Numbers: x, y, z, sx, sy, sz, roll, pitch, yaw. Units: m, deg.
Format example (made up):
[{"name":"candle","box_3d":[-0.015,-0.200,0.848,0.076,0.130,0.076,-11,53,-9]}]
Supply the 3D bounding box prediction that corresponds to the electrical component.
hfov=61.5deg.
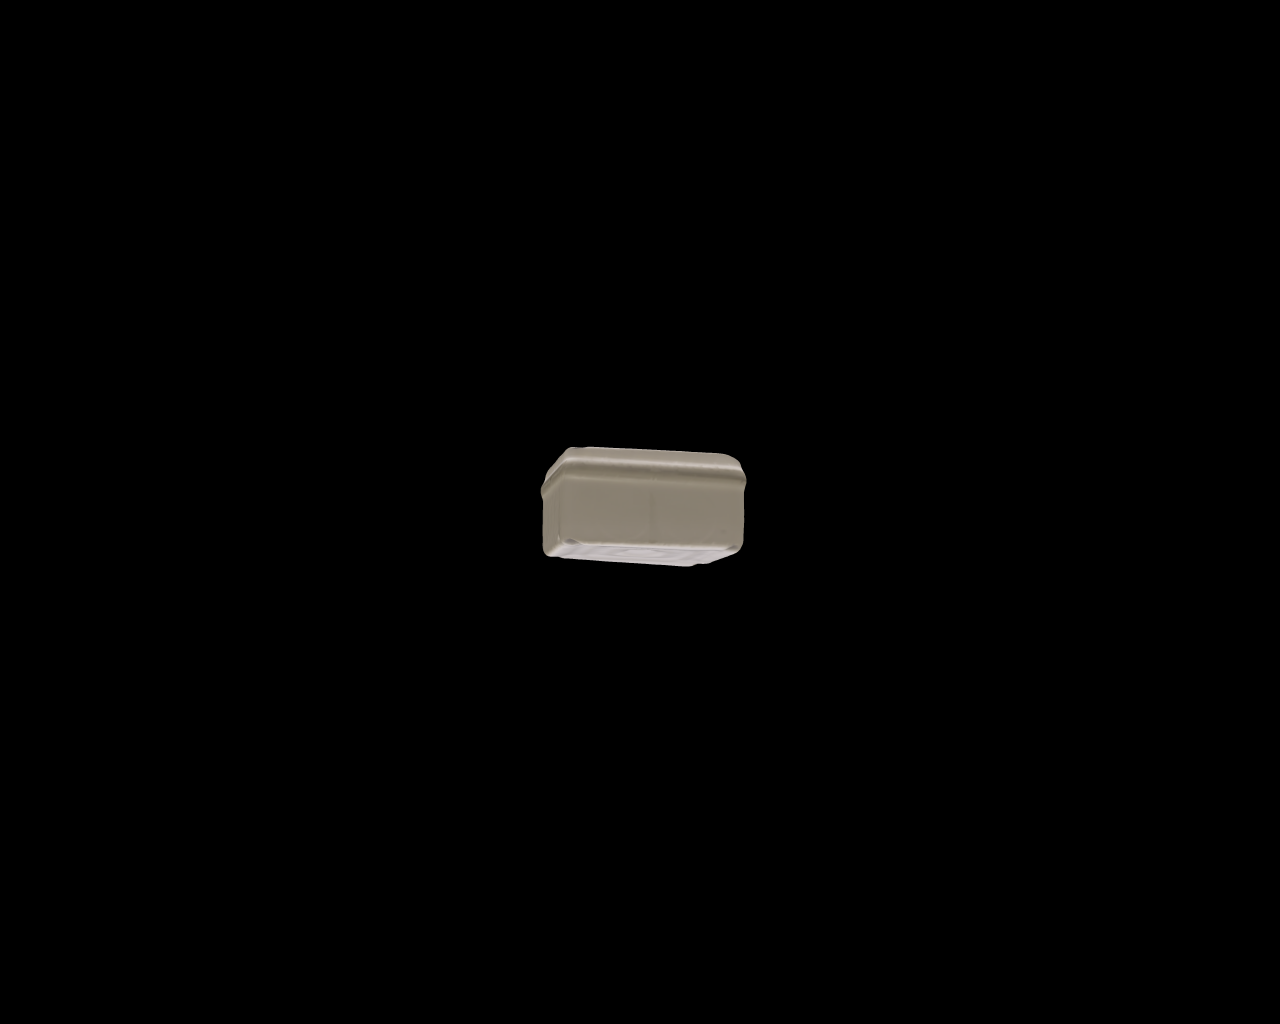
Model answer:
[{"name":"electrical component","box_3d":[0.001,-0.003,0.650,0.113,0.057,0.078,3,-11,-16]}]
